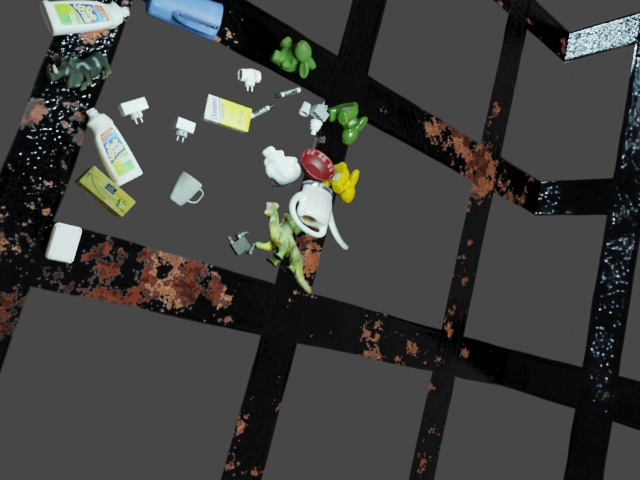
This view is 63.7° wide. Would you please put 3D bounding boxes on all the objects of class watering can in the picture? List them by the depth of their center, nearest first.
[{"bbox_3d":[0.006,-0.105,2.091,0.344,0.103,0.228,30,60,-39],"label":"watering can"}]

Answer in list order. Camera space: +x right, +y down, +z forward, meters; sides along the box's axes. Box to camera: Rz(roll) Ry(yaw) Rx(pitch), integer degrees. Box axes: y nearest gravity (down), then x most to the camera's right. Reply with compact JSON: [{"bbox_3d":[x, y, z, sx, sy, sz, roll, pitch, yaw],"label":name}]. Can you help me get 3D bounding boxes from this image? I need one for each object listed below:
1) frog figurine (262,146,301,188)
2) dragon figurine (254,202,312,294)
[{"bbox_3d":[-0.151,-0.290,1.992,0.138,0.124,0.156,-24,117,-12],"label":"frog figurine"},{"bbox_3d":[-0.111,0.007,2.037,0.403,0.122,0.247,50,56,-34],"label":"dragon figurine"}]
